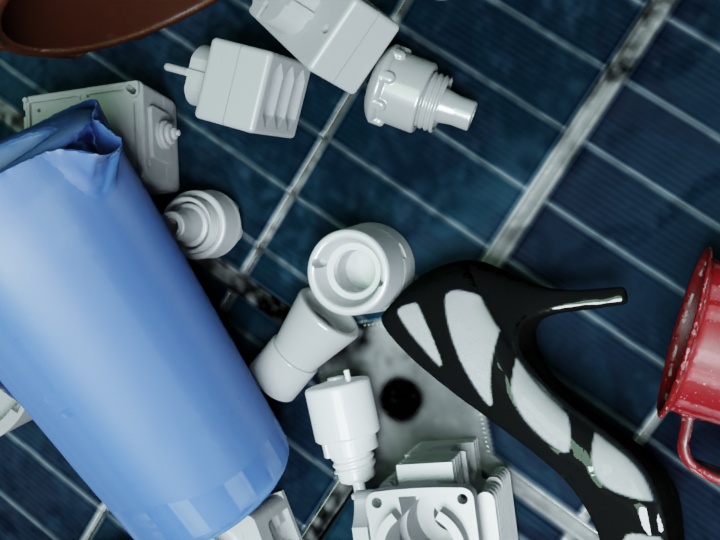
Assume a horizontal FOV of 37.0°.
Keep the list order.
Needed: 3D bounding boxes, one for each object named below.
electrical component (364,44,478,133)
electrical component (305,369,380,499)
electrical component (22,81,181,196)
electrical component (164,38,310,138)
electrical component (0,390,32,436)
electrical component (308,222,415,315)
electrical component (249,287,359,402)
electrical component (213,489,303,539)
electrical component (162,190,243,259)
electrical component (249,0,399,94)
[{"bbox_3d":[0.036,-0.099,0.621,0.062,0.048,0.048,22,100,7],"label":"electrical component"},{"bbox_3d":[-0.007,0.099,0.650,0.040,0.040,0.078,-12,90,18],"label":"electrical component"},{"bbox_3d":[-0.153,-0.078,0.674,0.096,0.061,0.061,-6,83,14],"label":"electrical component"},{"bbox_3d":[-0.080,-0.113,0.646,0.077,0.066,0.047,17,99,16],"label":"electrical component"},{"bbox_3d":[-0.245,0.057,0.714,0.108,0.060,0.108,1,94,18],"label":"electrical component"},{"bbox_3d":[0.000,0.000,0.637,0.055,0.047,0.055,1,94,18],"label":"electrical component"},{"bbox_3d":[-0.037,0.048,0.657,0.044,0.044,0.065,44,110,11],"label":"electrical component"},{"bbox_3d":[-0.121,0.225,0.686,0.186,0.060,0.105,-22,87,18],"label":"electrical component"},{"bbox_3d":[-0.102,-0.028,0.661,0.043,0.062,0.043,1,94,18],"label":"electrical component"},{"bbox_3d":[-0.035,-0.150,0.607,0.047,0.076,0.083,-54,46,14],"label":"electrical component"}]
